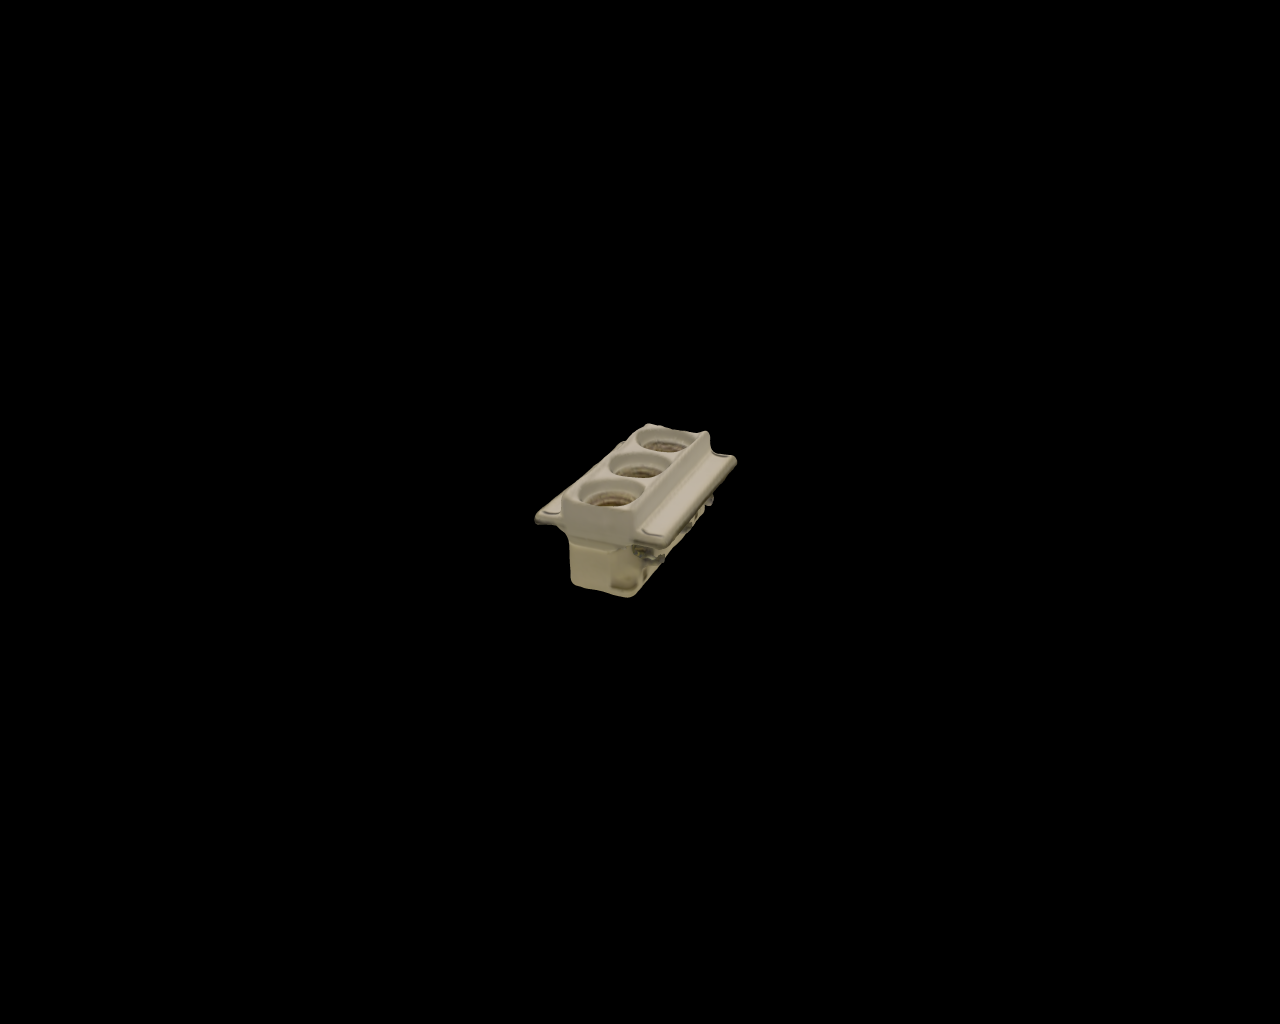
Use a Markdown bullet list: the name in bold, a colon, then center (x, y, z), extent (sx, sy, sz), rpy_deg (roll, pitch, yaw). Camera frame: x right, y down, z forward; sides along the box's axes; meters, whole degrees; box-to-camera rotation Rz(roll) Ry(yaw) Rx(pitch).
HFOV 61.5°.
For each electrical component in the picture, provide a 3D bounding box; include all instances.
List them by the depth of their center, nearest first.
- **electrical component**: center (0.001, -0.003, 0.650), extent (0.079, 0.063, 0.121), rpy_deg (11, 29, 21)
